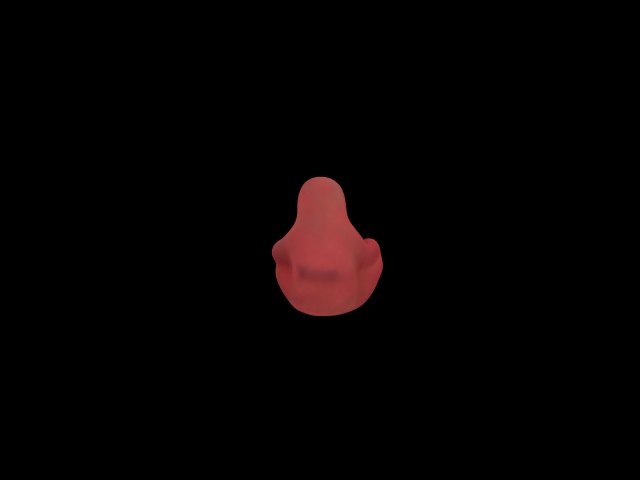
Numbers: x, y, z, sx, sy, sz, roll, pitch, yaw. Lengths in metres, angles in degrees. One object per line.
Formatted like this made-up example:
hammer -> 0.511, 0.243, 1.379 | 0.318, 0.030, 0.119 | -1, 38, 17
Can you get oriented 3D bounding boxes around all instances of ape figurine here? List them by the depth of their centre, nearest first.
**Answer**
ape figurine -> 0.004, 0.001, 0.400 | 0.077, 0.092, 0.076 | 4, 14, 15
